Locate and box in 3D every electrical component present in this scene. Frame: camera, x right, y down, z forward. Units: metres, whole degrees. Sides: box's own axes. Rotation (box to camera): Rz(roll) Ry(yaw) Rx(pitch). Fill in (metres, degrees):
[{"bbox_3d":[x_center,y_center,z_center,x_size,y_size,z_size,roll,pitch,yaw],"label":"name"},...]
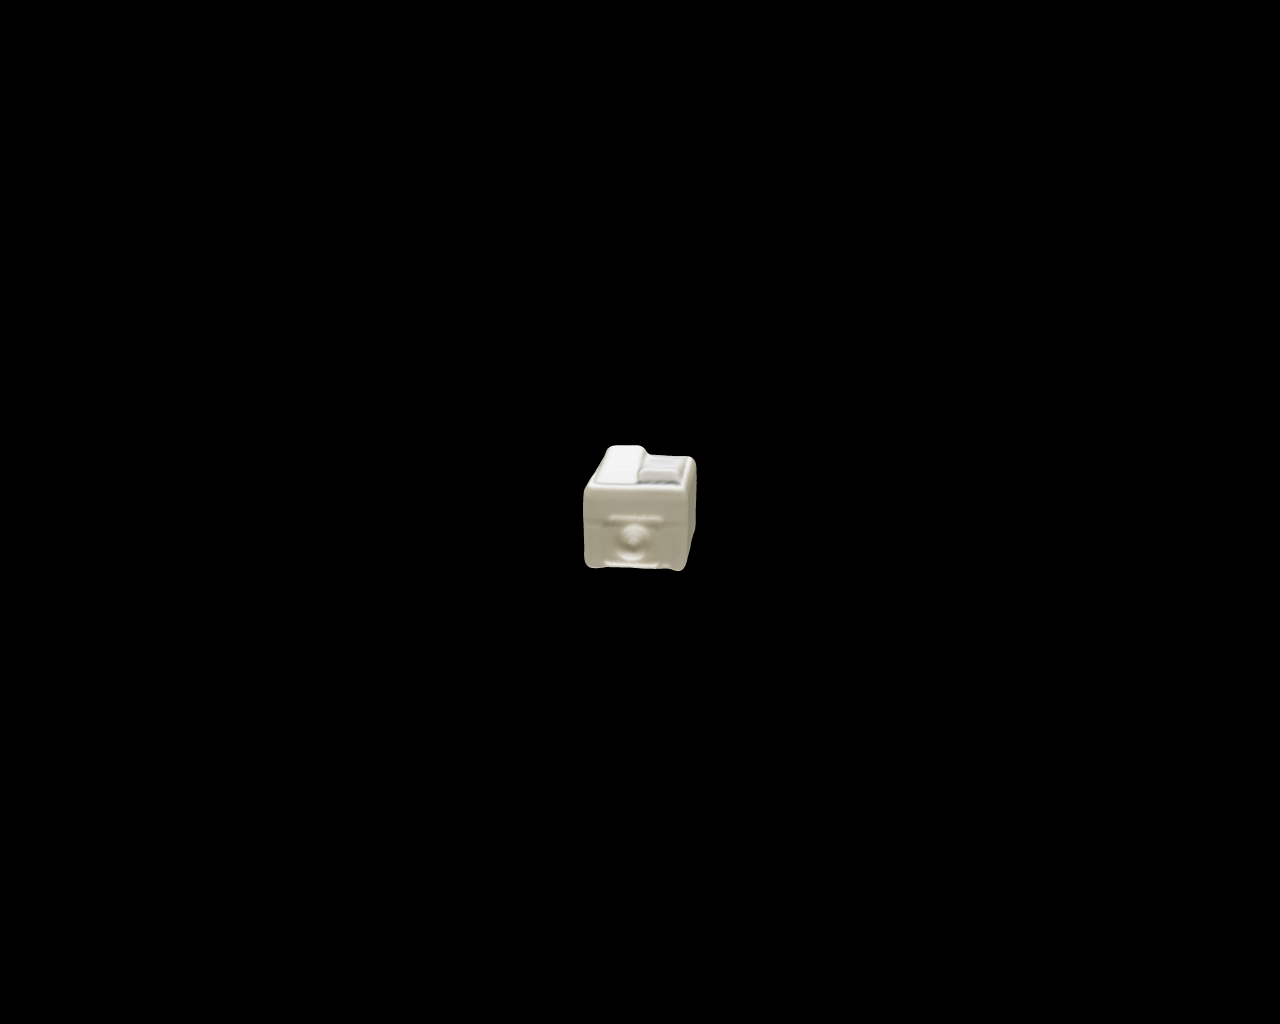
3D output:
[{"bbox_3d":[0.001,-0.003,0.650,0.062,0.061,0.096,2,18,7],"label":"electrical component"}]
